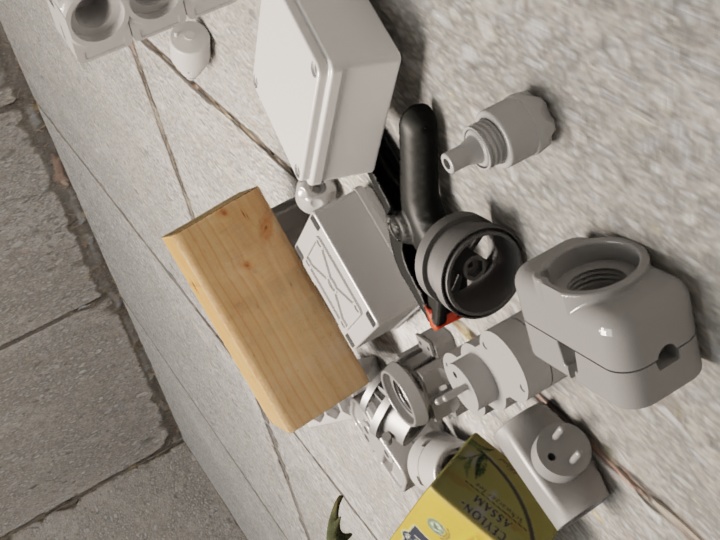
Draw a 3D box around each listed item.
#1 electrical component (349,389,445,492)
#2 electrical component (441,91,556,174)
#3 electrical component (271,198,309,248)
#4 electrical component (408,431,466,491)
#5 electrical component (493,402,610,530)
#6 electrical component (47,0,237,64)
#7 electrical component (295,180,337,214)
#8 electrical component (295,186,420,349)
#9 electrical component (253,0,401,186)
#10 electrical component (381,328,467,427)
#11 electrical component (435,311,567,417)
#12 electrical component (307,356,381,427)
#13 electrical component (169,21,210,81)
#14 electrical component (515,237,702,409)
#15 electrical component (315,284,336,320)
[{"bbox_3d":[0.040,0.149,1.002,0.095,0.059,0.053,55,162,23],"label":"electrical component"},{"bbox_3d":[0.071,-0.069,0.570,0.035,0.061,0.035,53,161,27],"label":"electrical component"},{"bbox_3d":[-0.059,-0.027,1.041,0.075,0.047,0.083,64,163,-10],"label":"electrical component"},{"bbox_3d":[0.076,0.171,0.942,0.055,0.055,0.047,65,159,-10],"label":"electrical component"},{"bbox_3d":[0.132,0.126,0.721,0.077,0.044,0.079,56,162,20],"label":"electrical component"},{"bbox_3d":[-0.181,-0.243,0.887,0.061,0.150,0.089,53,161,33],"label":"electrical component"},{"bbox_3d":[-0.041,-0.065,0.951,0.035,0.035,0.061,60,166,7],"label":"electrical component"},{"bbox_3d":[0.000,0.000,0.894,0.108,0.056,0.108,60,163,7],"label":"electrical component"},{"bbox_3d":[-0.025,-0.132,0.712,0.108,0.056,0.108,104,147,-51],"label":"electrical component"},{"bbox_3d":[0.054,0.091,0.876,0.058,0.057,0.078,34,148,57],"label":"electrical component"},{"bbox_3d":[0.084,0.072,0.728,0.052,0.074,0.138,60,163,6],"label":"electrical component"},{"bbox_3d":[-0.015,0.115,1.101,0.075,0.083,0.047,-65,-43,-61],"label":"electrical component"},{"bbox_3d":[-0.172,-0.217,1.088,0.040,0.040,0.078,58,163,15],"label":"electrical component"},{"bbox_3d":[0.127,0.022,0.561,0.095,0.054,0.059,34,147,57],"label":"electrical component"},{"bbox_3d":[-0.008,0.029,0.986,0.081,0.043,0.043,23,137,65],"label":"electrical component"}]
